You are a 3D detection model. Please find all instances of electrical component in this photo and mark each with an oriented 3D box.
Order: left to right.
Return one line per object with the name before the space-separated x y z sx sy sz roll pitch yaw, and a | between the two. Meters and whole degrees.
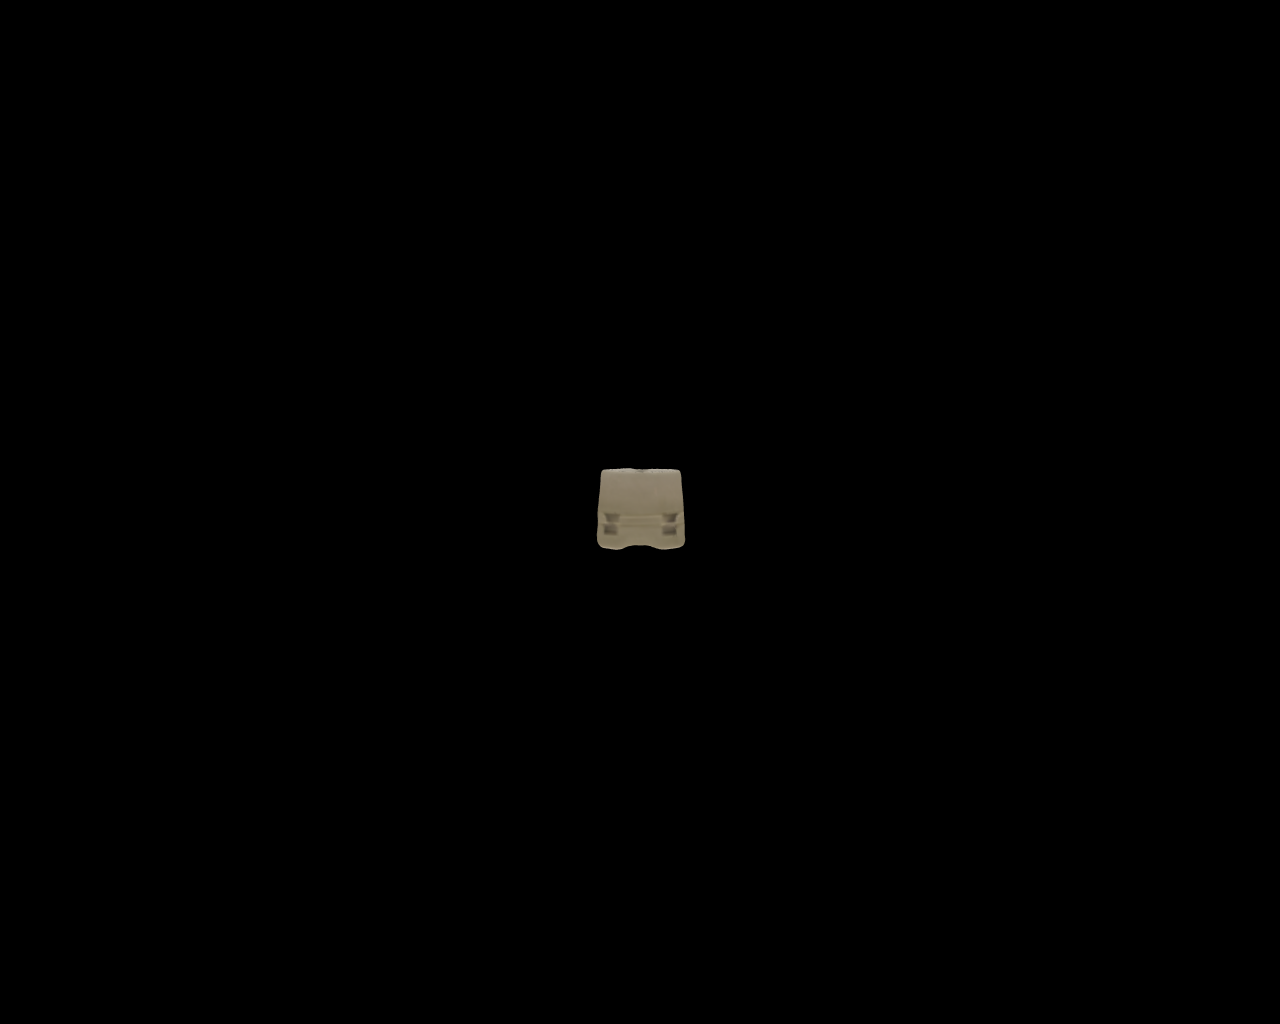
electrical component | 0.001 -0.003 0.650 0.055 0.047 0.055 0 5 0
